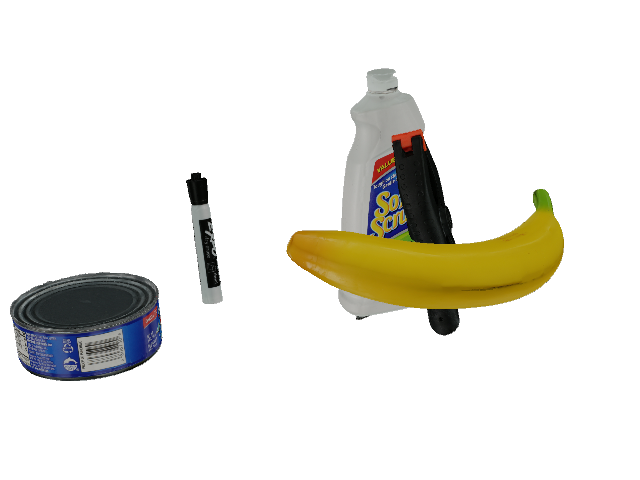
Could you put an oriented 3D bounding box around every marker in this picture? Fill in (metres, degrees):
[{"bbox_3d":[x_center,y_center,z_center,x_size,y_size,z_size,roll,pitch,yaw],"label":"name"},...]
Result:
[{"bbox_3d":[-0.107,-0.002,0.978,0.020,0.121,0.020,-6,11,1],"label":"marker"}]

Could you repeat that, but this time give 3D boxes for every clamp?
[{"bbox_3d":[0.094,-0.006,0.910,0.039,0.171,0.120,-17,20,12],"label":"clamp"}]

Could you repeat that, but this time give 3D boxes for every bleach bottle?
[{"bbox_3d":[0.063,-0.051,1.113,0.102,0.251,0.068,-11,22,-15],"label":"bleach bottle"}]

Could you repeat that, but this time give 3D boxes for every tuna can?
[{"bbox_3d":[-0.136,0.050,0.628,0.086,0.034,0.086,-3,20,1],"label":"tuna can"}]

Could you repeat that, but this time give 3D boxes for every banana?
[{"bbox_3d":[0.076,0.011,0.617,0.197,0.037,0.070,-9,39,-33],"label":"banana"}]

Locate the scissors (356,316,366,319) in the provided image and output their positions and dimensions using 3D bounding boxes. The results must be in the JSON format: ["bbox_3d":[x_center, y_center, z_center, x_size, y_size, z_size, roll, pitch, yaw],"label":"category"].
[{"bbox_3d":[0.090,0.050,1.290,0.201,0.016,0.096,-9,40,-40],"label":"scissors"}]
